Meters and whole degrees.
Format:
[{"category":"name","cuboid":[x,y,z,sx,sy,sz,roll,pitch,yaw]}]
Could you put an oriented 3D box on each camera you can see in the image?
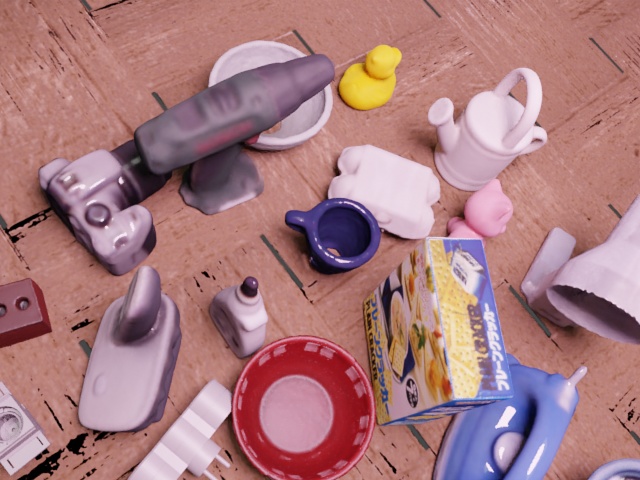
[{"category":"camera","cuboid":[-0.234,-0.057,0.672,0.137,0.100,0.143,-40,81,-26]}]

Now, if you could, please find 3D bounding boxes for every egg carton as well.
[{"category":"egg carton","cuboid":[0.088,-0.064,0.778,0.150,0.069,0.107,19,63,-6]}]

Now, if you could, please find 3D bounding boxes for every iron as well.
[{"category":"iron","cuboid":[0.212,0.246,0.635,0.118,0.141,0.259,36,63,3]}]

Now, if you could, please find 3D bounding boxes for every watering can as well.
[{"category":"watering can","cuboid":[0.233,-0.153,0.786,0.173,0.194,0.101,-15,71,-20]}]

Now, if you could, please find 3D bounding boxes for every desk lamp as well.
[{"category":"desk lamp","cuboid":[0.349,0.039,0.722,0.118,0.213,0.203,35,63,2]}]

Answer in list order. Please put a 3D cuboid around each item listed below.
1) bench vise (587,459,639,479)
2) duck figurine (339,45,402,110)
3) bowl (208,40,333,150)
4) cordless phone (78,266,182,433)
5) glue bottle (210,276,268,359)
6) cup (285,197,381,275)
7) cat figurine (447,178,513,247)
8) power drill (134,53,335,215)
[{"category":"bench vise","cuboid":[0.378,0.281,0.620,0.208,0.219,0.121,-26,75,-23]},{"category":"duck figurine","cuboid":[0.079,-0.248,0.848,0.105,0.086,0.077,-37,80,-25]},{"category":"bowl","cuboid":[-0.071,-0.185,0.786,0.168,0.074,0.167,6,66,-12]},{"category":"cordless phone","cuboid":[-0.189,0.109,0.564,0.094,0.185,0.147,9,65,-11]},{"category":"glue bottle","cuboid":[-0.083,0.074,0.615,0.037,0.173,0.078,-29,77,-24]},{"category":"cup","cuboid":[0.007,0.003,0.714,0.118,0.095,0.092,17,64,-7]},{"category":"cat figurine","cuboid":[0.208,-0.017,0.763,0.067,0.117,0.128,41,63,5]},{"category":"power drill","cuboid":[-0.101,-0.118,0.674,0.230,0.208,0.075,-26,75,-23]}]
